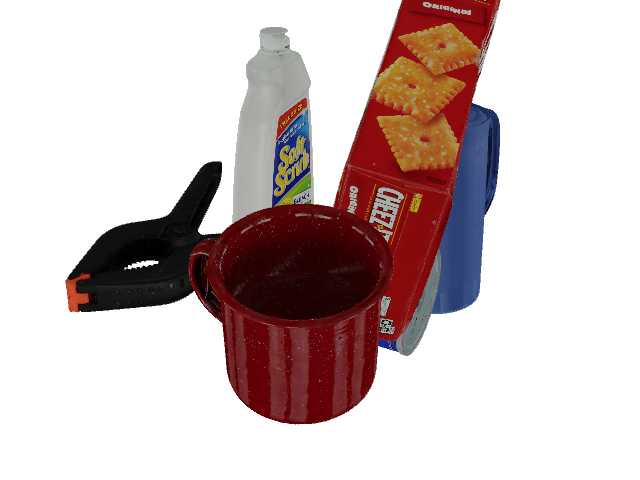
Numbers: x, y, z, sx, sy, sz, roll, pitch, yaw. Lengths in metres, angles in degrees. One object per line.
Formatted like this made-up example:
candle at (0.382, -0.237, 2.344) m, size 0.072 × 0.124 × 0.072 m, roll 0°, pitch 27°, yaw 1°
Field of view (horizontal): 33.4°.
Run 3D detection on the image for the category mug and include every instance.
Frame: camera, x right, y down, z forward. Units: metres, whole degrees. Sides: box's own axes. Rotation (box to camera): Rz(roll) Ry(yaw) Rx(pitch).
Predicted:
mug at (-0.021, 0.037, 0.559) m, size 0.117 × 0.081 × 0.093 m, roll 20°, pitch 44°, yaw 22°

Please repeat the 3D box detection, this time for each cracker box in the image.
cracker box at (0.061, -0.062, 0.735) m, size 0.072 × 0.213 × 0.164 m, roll 17°, pitch -39°, yaw 4°

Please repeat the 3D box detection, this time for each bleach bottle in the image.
bleach bottle at (-0.053, -0.101, 1.151) m, size 0.068 × 0.251 × 0.102 m, roll 20°, pitch 32°, yaw 36°

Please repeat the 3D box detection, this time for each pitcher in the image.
pitcher at (0.144, -0.043, 1.279) m, size 0.149 × 0.243 × 0.145 m, roll -2°, pitch 24°, yaw 6°

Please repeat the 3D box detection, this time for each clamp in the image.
clamp at (-0.113, 0.000, 0.849) m, size 0.209 × 0.036 × 0.165 m, roll -21°, pitch 39°, yaw -30°

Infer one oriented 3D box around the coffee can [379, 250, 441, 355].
coffee can at (0.029, 0.038, 0.985) m, size 0.140 × 0.103 × 0.102 m, roll 15°, pitch 5°, yaw 19°
